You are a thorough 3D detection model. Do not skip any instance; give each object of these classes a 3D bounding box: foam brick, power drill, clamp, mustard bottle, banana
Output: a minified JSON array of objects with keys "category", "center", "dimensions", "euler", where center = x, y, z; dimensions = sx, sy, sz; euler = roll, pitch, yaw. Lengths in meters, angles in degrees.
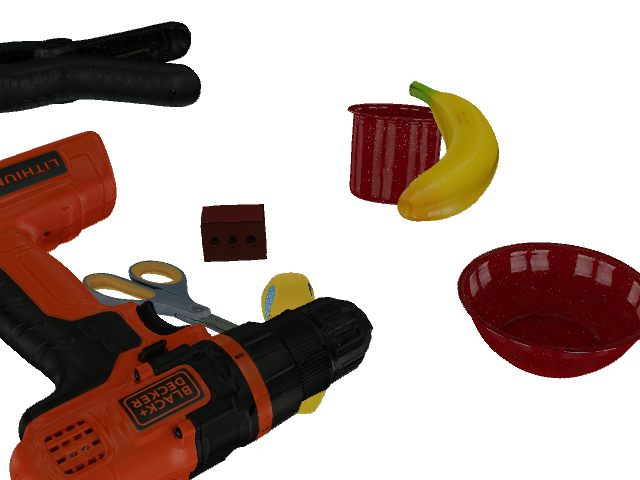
[{"category":"foam brick","center":[-0.105,-0.010,1.289],"dimensions":[0.078,0.053,0.051],"euler":[-3,27,-1]},{"category":"power drill","center":[-0.092,0.029,0.517],"dimensions":[0.184,0.057,0.188],"euler":[-24,56,-31]},{"category":"clamp","center":[-0.155,-0.109,0.664],"dimensions":[0.171,0.039,0.120],"euler":[0,21,0]},{"category":"mustard bottle","center":[-0.030,0.088,1.105],"dimensions":[0.058,0.096,0.191],"euler":[-2,27,-6]},{"category":"banana","center":[0.093,-0.059,0.758],"dimensions":[0.069,0.037,0.197],"euler":[5,30,4]}]

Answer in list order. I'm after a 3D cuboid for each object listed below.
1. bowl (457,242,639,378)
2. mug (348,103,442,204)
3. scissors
[{"category":"bowl","center":[0.192,0.064,0.879],"dimensions":[0.162,0.055,0.162],"euler":[0,31,0]},{"category":"mug","center":[0.081,-0.080,0.989],"dimensions":[0.117,0.081,0.093],"euler":[3,15,-2]},{"category":"scissors","center":[-0.099,0.053,0.883],"dimensions":[0.202,0.016,0.096],"euler":[13,24,16]}]
